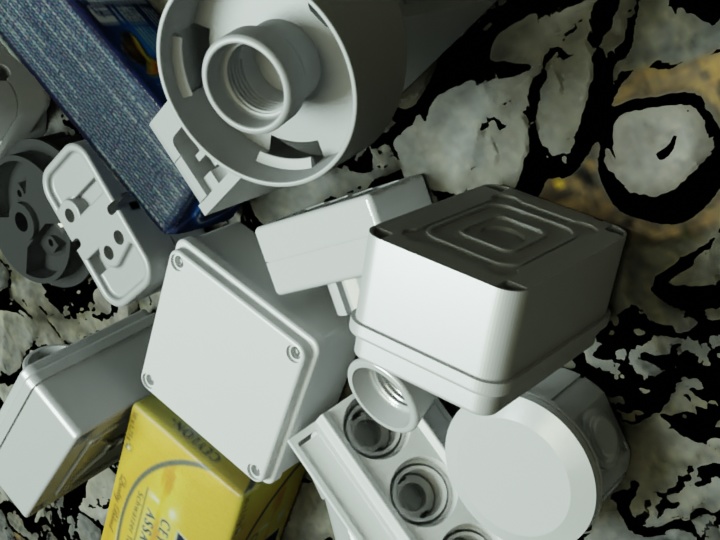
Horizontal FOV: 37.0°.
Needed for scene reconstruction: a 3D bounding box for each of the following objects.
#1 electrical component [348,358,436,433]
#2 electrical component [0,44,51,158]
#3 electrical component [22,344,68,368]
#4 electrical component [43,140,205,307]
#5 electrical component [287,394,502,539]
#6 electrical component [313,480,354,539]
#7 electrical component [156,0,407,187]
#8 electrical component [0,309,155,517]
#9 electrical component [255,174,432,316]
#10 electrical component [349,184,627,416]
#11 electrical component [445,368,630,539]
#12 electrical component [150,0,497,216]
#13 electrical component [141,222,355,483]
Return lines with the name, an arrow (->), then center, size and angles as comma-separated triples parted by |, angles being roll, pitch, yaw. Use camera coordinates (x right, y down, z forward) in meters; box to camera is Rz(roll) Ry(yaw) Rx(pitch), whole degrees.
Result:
electrical component -> 0.031, 0.044, 0.537 | 0.044, 0.065, 0.044 | 31, 143, 27
electrical component -> -0.248, -0.103, 0.707 | 0.095, 0.059, 0.053 | -41, 80, 41
electrical component -> -0.216, 0.092, 0.772 | 0.044, 0.044, 0.065 | 22, 124, 31
electrical component -> -0.137, -0.034, 0.645 | 0.054, 0.059, 0.095 | -34, 84, 42
electrical component -> 0.027, 0.120, 0.567 | 0.121, 0.079, 0.063 | 54, 160, 9
electrical component -> -0.005, 0.127, 0.616 | 0.044, 0.044, 0.065 | -32, 82, 42
electrical component -> -0.030, -0.085, 0.430 | 0.099, 0.064, 0.099 | 15, 126, 22
electrical component -> -0.174, 0.091, 0.692 | 0.056, 0.109, 0.108 | 48, 130, 11
electrical component -> 0.000, 0.000, 0.557 | 0.083, 0.047, 0.075 | -13, 98, 41
electrical component -> 0.057, 0.009, 0.471 | 0.078, 0.113, 0.057 | 24, 118, 30
electrical component -> 0.086, 0.089, 0.520 | 0.080, 0.051, 0.080 | 15, 116, 34
electrical component -> -0.023, -0.100, 0.507 | 0.150, 0.089, 0.061 | -40, 81, 41
electrical component -> -0.064, 0.047, 0.620 | 0.109, 0.056, 0.108 | 36, 126, 23
